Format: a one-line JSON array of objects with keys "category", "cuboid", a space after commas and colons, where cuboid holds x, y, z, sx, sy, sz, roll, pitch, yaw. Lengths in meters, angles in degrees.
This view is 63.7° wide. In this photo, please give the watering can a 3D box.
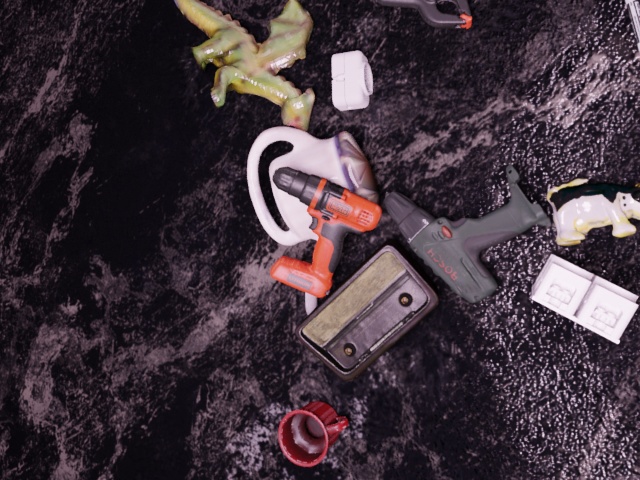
[{"category": "watering can", "cuboid": [0.003, -0.046, 0.910, 0.223, 0.105, 0.346, -20, 95, 18]}]

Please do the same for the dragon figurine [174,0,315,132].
[{"category": "dragon figurine", "cuboid": [-0.130, -0.383, 0.996, 0.242, 0.121, 0.413, -23, 80, 2]}]
